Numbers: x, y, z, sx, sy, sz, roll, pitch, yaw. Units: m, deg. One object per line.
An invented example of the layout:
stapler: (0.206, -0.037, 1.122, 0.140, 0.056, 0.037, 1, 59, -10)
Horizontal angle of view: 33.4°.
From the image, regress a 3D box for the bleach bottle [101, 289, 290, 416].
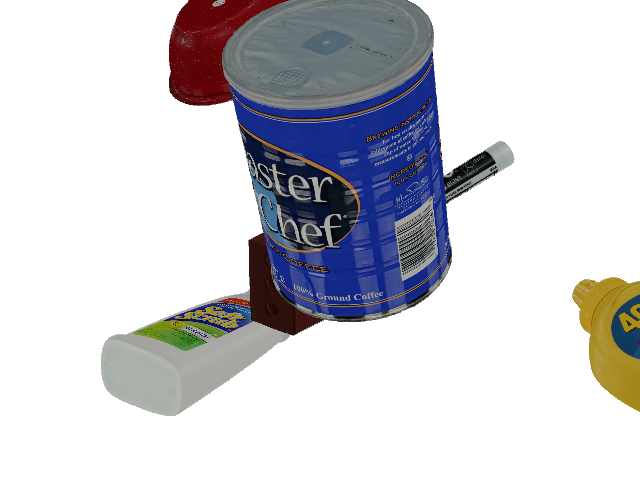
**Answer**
bleach bottle: (-0.107, 0.097, 1.109, 0.103, 0.068, 0.250, 16, 24, 27)

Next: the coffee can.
coffee can: (0.013, -0.043, 0.554, 0.103, 0.140, 0.103, -7, 39, 5)

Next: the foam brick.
foam brick: (-0.025, 0.032, 0.916, 0.053, 0.078, 0.051, 16, 26, 39)

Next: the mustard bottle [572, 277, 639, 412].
mustard bottle: (0.218, 0.072, 0.633, 0.096, 0.058, 0.192, -20, 32, -20)

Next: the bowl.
bowl: (-0.077, -0.192, 0.957, 0.162, 0.162, 0.055, 0, -44, 35)

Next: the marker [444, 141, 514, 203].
marker: (0.082, -0.033, 0.745, 0.121, 0.020, 0.020, -31, 8, -13)
